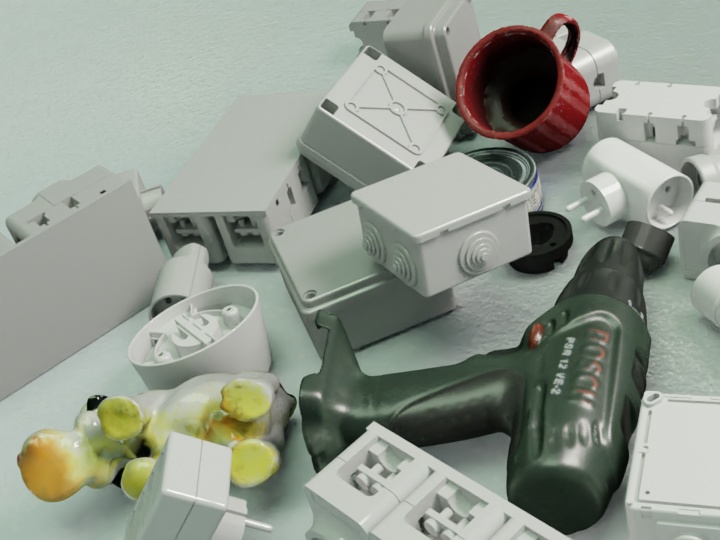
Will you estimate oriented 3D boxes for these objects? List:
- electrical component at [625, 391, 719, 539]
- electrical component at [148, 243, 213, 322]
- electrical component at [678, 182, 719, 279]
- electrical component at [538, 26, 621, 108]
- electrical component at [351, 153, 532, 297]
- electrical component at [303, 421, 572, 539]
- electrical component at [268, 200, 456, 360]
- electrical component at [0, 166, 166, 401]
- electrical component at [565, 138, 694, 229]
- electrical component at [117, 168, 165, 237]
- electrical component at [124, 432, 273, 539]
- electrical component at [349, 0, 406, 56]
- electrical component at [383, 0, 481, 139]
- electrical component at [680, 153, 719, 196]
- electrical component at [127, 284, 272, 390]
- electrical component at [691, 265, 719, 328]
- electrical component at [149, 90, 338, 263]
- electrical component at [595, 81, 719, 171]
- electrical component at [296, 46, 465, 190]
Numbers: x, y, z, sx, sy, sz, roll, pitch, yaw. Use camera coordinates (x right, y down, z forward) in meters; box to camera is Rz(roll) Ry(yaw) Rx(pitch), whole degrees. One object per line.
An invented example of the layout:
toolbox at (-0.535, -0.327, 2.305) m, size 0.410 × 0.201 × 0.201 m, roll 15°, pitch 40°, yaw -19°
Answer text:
electrical component at (0.174, 0.117, 0.553) m, size 0.062 × 0.061 × 0.096 m, roll 1°, pitch 39°, yaw 23°
electrical component at (-0.137, 0.013, 0.838) m, size 0.043 × 0.043 × 0.081 m, roll -12°, pitch 34°, yaw 8°
electrical component at (0.262, -0.018, 0.710) m, size 0.089 × 0.050 × 0.055 m, roll 11°, pitch 44°, yaw 34°
electrical component at (0.179, -0.179, 0.960) m, size 0.059 × 0.053 × 0.095 m, roll -27°, pitch 36°, yaw -14°
electrical component at (0.055, -0.031, 0.708) m, size 0.100 × 0.048 × 0.100 m, roll -22°, pitch 31°, yaw -20°
electrical component at (0.045, 0.154, 0.532) m, size 0.062 × 0.089 × 0.150 m, roll -37°, pitch 40°, yaw -26°
electrical component at (0.000, 0.000, 0.788) m, size 0.109 × 0.056 × 0.108 m, roll -22°, pitch 35°, yaw -7°
electrical component at (-0.250, 0.011, 0.834) m, size 0.186 × 0.105 × 0.060 m, roll -35°, pitch 39°, yaw -23°
electrical component at (0.191, -0.057, 0.797) m, size 0.079 × 0.044 × 0.077 m, roll -27°, pitch 36°, yaw -14°
electrical component at (-0.187, -0.052, 0.944) m, size 0.076 × 0.047 × 0.083 m, roll -18°, pitch 35°, yaw -2°
electrical component at (-0.089, 0.146, 0.620) m, size 0.076 × 0.083 × 0.047 m, roll 19°, pitch 33°, yaw -16°
electrical component at (0.044, -0.249, 1.113) m, size 0.089 × 0.050 × 0.055 m, roll 3°, pitch 40°, yaw 26°
electrical component at (0.072, -0.180, 0.955) m, size 0.057 × 0.113 × 0.078 m, roll 1°, pitch 39°, yaw 28°
electrical component at (0.264, -0.068, 0.788) m, size 0.046 × 0.040 × 0.040 m, roll -14°, pitch 35°, yaw -7°
electrical component at (-0.112, 0.052, 0.756) m, size 0.099 × 0.064 × 0.099 m, roll -11°, pitch 36°, yaw 8°
electrical component at (0.238, 0.024, 0.672) m, size 0.044 × 0.044 × 0.065 m, roll -22°, pitch 31°, yaw -7°
electrical component at (-0.086, -0.080, 0.929) m, size 0.105 × 0.060 × 0.186 m, roll 0°, pitch 39°, yaw 23°
electrical component at (0.236, -0.109, 0.839) m, size 0.089 × 0.055 × 0.050 m, roll 11°, pitch 44°, yaw 34°
electrical component at (0.020, -0.116, 0.893) m, size 0.109 × 0.056 × 0.108 m, roll 33°, pitch 47°, yaw -1°
